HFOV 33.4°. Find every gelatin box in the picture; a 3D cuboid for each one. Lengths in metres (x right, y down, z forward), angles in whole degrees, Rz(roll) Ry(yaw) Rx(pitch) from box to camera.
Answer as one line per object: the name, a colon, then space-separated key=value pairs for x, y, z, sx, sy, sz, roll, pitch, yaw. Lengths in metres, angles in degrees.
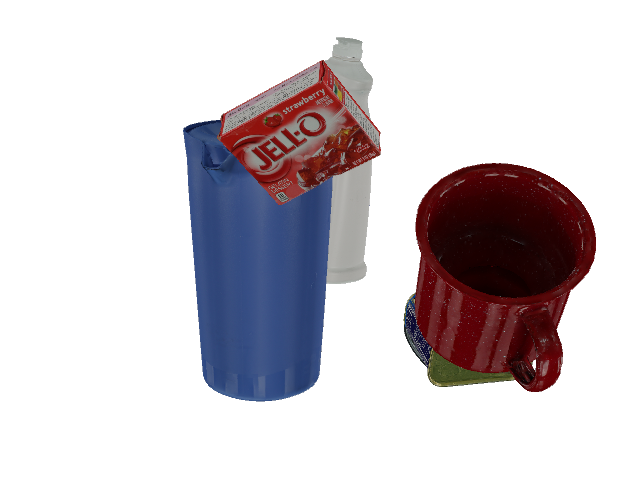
gelatin box: x=-0.014 y=-0.072 z=0.733 sx=0.089 sy=0.030 sz=0.073 roll=-25 pitch=-53 yaw=24

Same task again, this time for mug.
mug: x=0.099 y=0.028 z=0.573 sx=0.093 sy=0.117 sz=0.081 roll=-16 pitch=-35 yaw=-12

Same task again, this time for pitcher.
pitcher: x=-0.048 y=0.011 z=0.962 sx=0.149 sy=0.243 sz=0.145 roll=-5 pitch=16 yaw=-20

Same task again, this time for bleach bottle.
bleach bottle: x=0.018 y=-0.087 z=1.139 sx=0.067 sy=0.251 sz=0.103 roll=-8 pitch=25 yaw=-41

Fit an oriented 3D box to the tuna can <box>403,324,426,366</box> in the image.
tuna can: x=0.139 y=0.118 z=1.269 sx=0.033 sy=0.086 sz=0.086 roll=-34 pitch=15 yaw=-23

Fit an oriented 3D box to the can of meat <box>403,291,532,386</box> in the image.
can of meat: x=0.135 y=0.085 z=0.988 sx=0.102 sy=0.057 sz=0.084 roll=-4 pitch=31 yaw=-14
